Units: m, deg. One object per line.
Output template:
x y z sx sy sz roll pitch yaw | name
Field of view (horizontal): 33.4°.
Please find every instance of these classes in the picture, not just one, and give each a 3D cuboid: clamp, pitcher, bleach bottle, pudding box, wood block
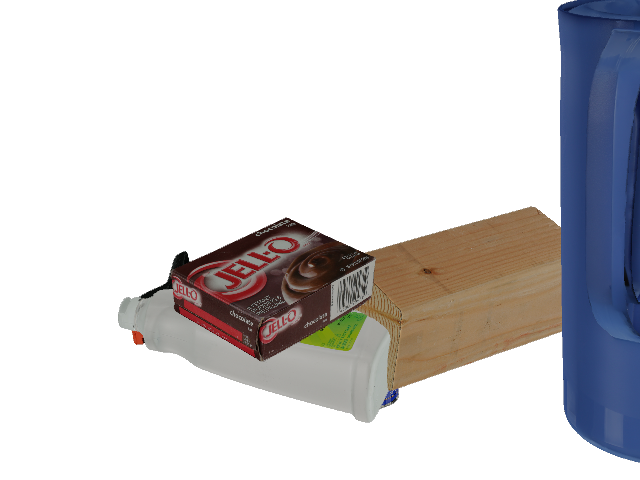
-0.149 0.064 1.223 0.120 0.039 0.171 -1 31 26 | clamp
0.182 -0.006 0.559 0.149 0.243 0.145 -4 18 -9 | pitcher
-0.062 0.088 0.933 0.251 0.068 0.102 9 27 16 | bleach bottle
-0.031 0.030 0.731 0.090 0.039 0.113 25 36 37 | pudding box
0.130 0.047 0.961 0.205 0.090 0.091 -14 38 -26 | wood block

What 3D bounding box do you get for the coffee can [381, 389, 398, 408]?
0.057 0.147 1.458 0.103 0.140 0.103 -1 18 0 | coffee can
